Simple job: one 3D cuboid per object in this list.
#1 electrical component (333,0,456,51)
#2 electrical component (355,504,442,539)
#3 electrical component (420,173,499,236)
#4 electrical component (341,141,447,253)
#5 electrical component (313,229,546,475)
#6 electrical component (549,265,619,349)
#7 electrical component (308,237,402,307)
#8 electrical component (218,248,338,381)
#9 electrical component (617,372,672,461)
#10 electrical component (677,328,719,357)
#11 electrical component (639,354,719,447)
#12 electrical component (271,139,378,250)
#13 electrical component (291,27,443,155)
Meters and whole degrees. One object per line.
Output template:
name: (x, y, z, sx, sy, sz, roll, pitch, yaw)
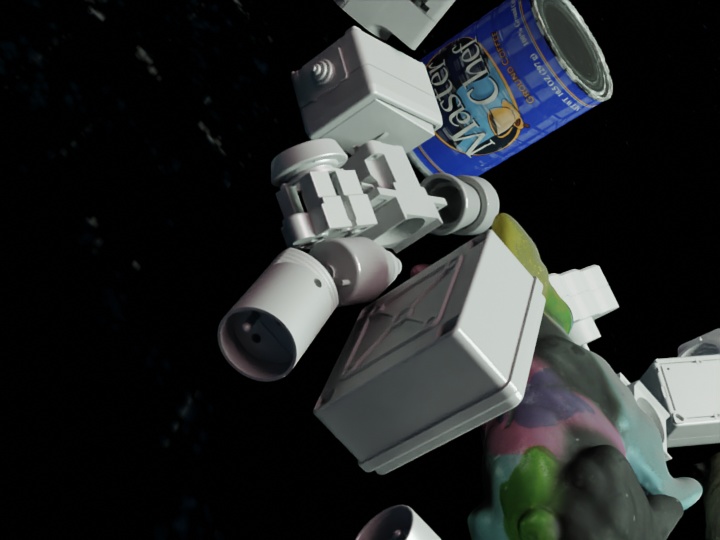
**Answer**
electrical component: (-0.019, -0.235, 0.747, 0.186, 0.060, 0.105, 38, 18, -9)
electrical component: (0.030, 0.172, 0.541, 0.077, 0.043, 0.079, 48, 33, -18)
electrical component: (0.071, -0.047, 0.784, 0.055, 0.045, 0.045, -3, 67, -56)
electrical component: (0.015, -0.049, 0.709, 0.081, 0.042, 0.063, 3, 58, -55)
electrical component: (0.041, 0.045, 0.601, 0.056, 0.109, 0.108, 48, 33, -14)
electrical component: (0.161, 0.043, 0.828, 0.138, 0.052, 0.073, -8, 71, -57)
electrical component: (0.000, 0.000, 0.646, 0.078, 0.040, 0.040, -6, 69, -57)
electrical component: (-0.039, 0.019, 0.571, 0.043, 0.043, 0.081, 53, 32, -11)
electrical component: (0.191, 0.121, 0.794, 0.042, 0.064, 0.081, 47, 34, -20)
electrical component: (0.339, 0.105, 1.032, 0.055, 0.050, 0.089, 47, 33, -21)
electrical component: (0.292, 0.112, 0.916, 0.096, 0.061, 0.061, -3, 59, -10)
electrical component: (-0.025, -0.045, 0.643, 0.066, 0.048, 0.055, -8, 75, -50)
electrical component: (0.002, -0.113, 0.723, 0.096, 0.062, 0.061, 15, 52, -49)
